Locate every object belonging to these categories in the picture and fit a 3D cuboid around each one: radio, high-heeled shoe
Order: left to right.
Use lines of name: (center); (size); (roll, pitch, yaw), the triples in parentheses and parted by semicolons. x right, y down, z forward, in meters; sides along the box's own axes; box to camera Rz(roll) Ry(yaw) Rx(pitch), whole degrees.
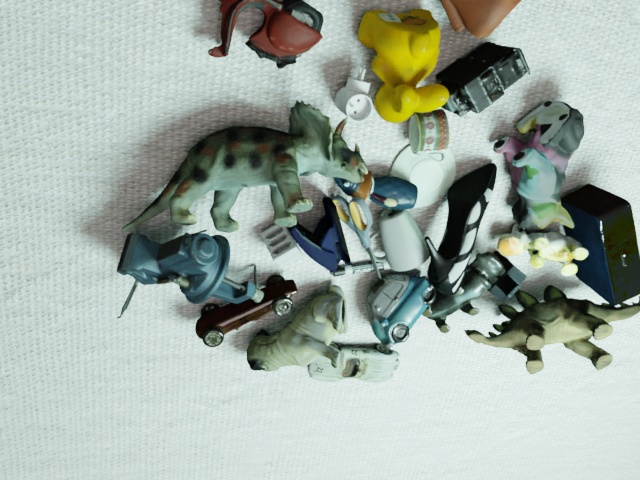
high-heeled shoe: (0.278, -0.017, 0.997); (0.249, 0.086, 0.145); (-46, 122, -17)
radio: (0.562, 0.008, 1.076); (0.073, 0.131, 0.229); (-26, 118, -1)

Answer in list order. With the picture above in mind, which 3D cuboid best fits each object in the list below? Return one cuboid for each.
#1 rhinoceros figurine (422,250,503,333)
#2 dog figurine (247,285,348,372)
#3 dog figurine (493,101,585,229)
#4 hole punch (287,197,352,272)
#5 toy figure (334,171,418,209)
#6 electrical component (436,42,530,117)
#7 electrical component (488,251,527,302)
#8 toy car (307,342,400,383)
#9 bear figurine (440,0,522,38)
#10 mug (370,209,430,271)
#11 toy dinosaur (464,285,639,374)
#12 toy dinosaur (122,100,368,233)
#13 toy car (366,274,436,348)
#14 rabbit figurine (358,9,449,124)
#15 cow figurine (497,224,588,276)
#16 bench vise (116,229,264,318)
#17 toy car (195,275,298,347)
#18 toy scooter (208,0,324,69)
rhinoceros figurine: (0.280, 0.100, 1.066); (0.073, 0.112, 0.190); (42, 115, -8)
dog figurine: (-0.047, 0.171, 1.041); (0.191, 0.172, 0.121); (2, 155, 13)
dog figurine: (0.427, -0.121, 0.999); (0.191, 0.109, 0.219); (-40, 122, 4)
hole punch: (-0.002, -0.003, 0.939); (0.092, 0.142, 0.115); (-21, 105, -5)
toy figure: (0.096, -0.090, 0.951); (0.154, 0.064, 0.057); (12, 108, -8)
electrical component: (0.255, -0.261, 0.881); (0.134, 0.115, 0.058); (-36, 116, 3)
electrical component: (0.369, 0.080, 1.072); (0.047, 0.119, 0.075); (34, 101, -25)
toy car: (0.073, 0.258, 1.122); (0.202, 0.056, 0.073); (6, 114, -16)
bear figurine: (0.212, -0.403, 0.818); (0.196, 0.132, 0.120); (42, 139, 2)
mug: (0.140, -0.005, 1.005); (0.110, 0.081, 0.107); (-12, 115, 24)
toy dinosaur: (0.505, 0.167, 1.101); (0.471, 0.199, 0.104); (-1, 115, -13)
toy dinosaur: (-0.124, -0.117, 0.857); (0.405, 0.131, 0.192); (-3, 73, 2)
toy car: (0.146, 0.123, 1.051); (0.103, 0.109, 0.161); (36, 94, -8)
rabbit figurine: (0.137, -0.258, 0.849); (0.122, 0.162, 0.173); (-10, 136, -22)
cow figurine: (0.436, 0.008, 1.078); (0.167, 0.098, 0.068); (14, 118, 1)
bench vise: (-0.207, 0.061, 0.907); (0.224, 0.129, 0.240); (-29, 137, 35)
toy car: (-0.134, 0.131, 0.992); (0.202, 0.089, 0.053); (-24, 118, -3)
toy scooter: (-0.093, -0.313, 0.795); (0.184, 0.075, 0.135); (24, 107, -19)
